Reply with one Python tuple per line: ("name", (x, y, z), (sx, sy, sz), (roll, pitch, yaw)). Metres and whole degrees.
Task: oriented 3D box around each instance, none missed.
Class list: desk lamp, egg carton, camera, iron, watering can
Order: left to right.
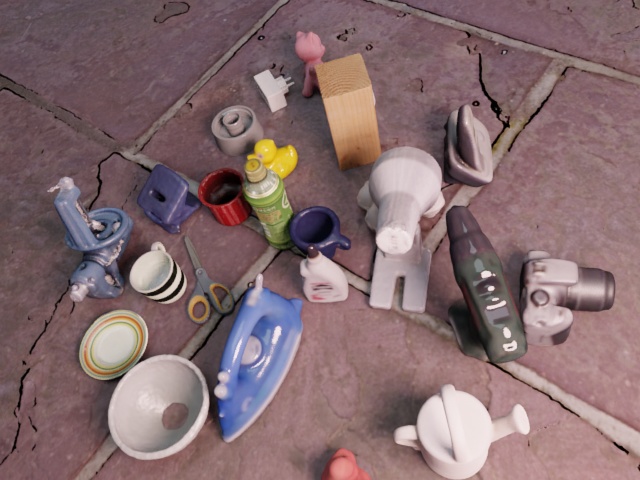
("iron", (-0.119, 0.184, 0.920), (0.118, 0.142, 0.258), (11, 62, 18))
("egg carton", (0.148, -0.075, 1.063), (0.150, 0.069, 0.107), (-20, 57, 0))
("desk lamp", (0.136, -0.015, 0.943), (0.117, 0.214, 0.203), (3, 60, 14))
("watering can", (0.190, 0.255, 0.780), (0.173, 0.194, 0.100), (-27, 57, -5))
("camera", (0.386, 0.086, 0.896), (0.136, 0.101, 0.143), (3, 60, 14))

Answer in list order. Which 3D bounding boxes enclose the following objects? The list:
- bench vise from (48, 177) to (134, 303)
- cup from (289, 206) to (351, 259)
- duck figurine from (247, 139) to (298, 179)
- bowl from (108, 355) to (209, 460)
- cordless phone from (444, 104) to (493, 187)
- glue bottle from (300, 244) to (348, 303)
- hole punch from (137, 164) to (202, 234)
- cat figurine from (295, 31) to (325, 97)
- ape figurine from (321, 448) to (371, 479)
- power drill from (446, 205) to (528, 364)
("bench vise", (-0.416, 0.000, 1.048), (0.121, 0.220, 0.207), (-16, 57, 2))
("cup", (0.009, 0.004, 1.029), (0.117, 0.095, 0.092), (23, 66, 23))
("duck figurine", (-0.100, -0.171, 1.164), (0.104, 0.086, 0.077), (-27, 58, -5))
("bowl", (-0.251, 0.277, 0.932), (0.167, 0.075, 0.167), (-5, 58, 9))
("cordless phone", (0.270, -0.198, 1.042), (0.094, 0.185, 0.147), (-3, 59, 10))
("glue bottle", (-0.001, 0.054, 0.955), (0.078, 0.173, 0.037), (-8, 58, 8))
("hole punch", (-0.310, -0.083, 1.152), (0.108, 0.091, 0.101), (32, 70, 27))
("cat figurine", (-0.020, -0.402, 1.267), (0.067, 0.118, 0.127), (-9, 58, 7))
("ape figurine", (0.035, 0.338, 0.824), (0.076, 0.092, 0.078), (-9, 58, 7))
("power drill", (0.238, 0.088, 0.862), (0.075, 0.209, 0.229), (-17, 57, 2))
